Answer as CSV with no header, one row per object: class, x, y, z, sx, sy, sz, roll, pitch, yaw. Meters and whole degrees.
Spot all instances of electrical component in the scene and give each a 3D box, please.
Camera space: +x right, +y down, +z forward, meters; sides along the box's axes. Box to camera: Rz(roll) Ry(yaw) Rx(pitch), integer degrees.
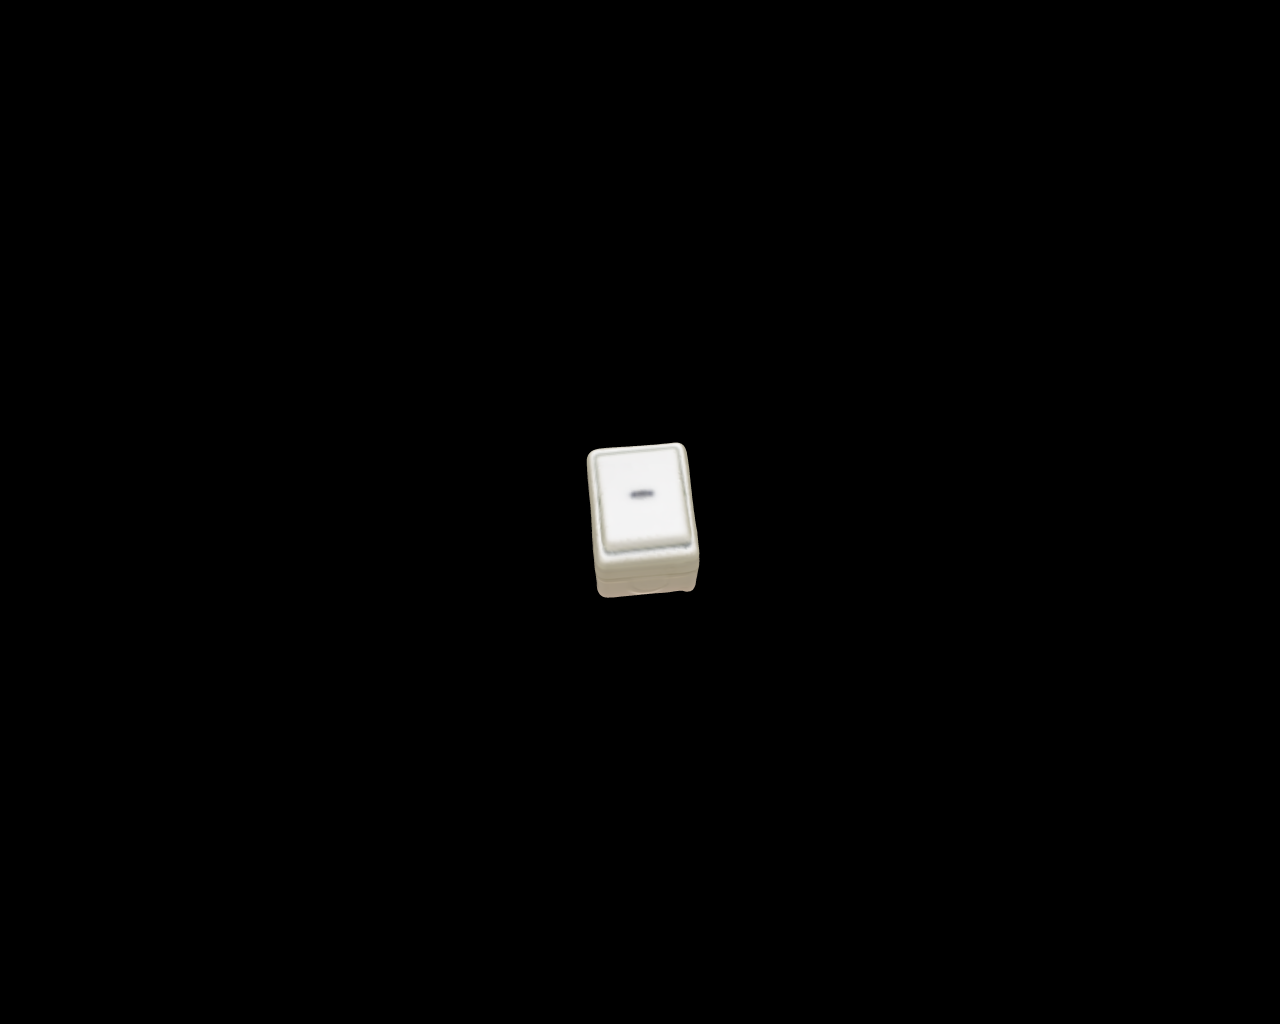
electrical component,0.001,-0.003,0.650,0.062,0.096,0.061,-4,-28,-2
